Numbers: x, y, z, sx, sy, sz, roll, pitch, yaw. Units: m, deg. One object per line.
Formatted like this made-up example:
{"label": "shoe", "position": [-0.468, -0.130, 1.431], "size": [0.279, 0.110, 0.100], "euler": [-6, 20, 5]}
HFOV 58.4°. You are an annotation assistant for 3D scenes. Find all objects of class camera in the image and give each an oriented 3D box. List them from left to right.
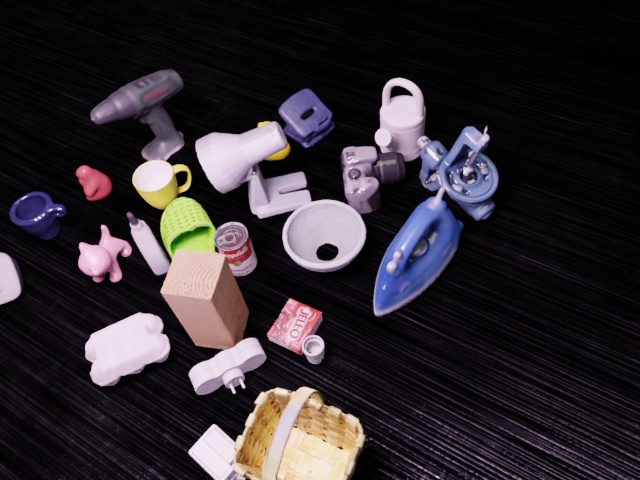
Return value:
{"label": "camera", "position": [0.116, -0.145, 1.235], "size": [0.136, 0.101, 0.143], "euler": [-8, 55, 2]}

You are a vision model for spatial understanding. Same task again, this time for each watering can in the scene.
{"label": "watering can", "position": [0.180, -0.265, 1.253], "size": [0.100, 0.194, 0.173], "euler": [5, 56, 11]}

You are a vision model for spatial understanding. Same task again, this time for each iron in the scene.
{"label": "iron", "position": [0.176, 0.018, 1.091], "size": [0.118, 0.142, 0.259], "euler": [27, 63, 23]}

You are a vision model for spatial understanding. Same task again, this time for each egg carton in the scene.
{"label": "egg carton", "position": [-0.359, 0.203, 1.071], "size": [0.150, 0.069, 0.107], "euler": [-26, 56, -11]}

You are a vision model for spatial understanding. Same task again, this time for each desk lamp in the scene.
{"label": "desk lamp", "position": [-0.135, -0.150, 1.200], "size": [0.203, 0.214, 0.117], "euler": [-14, 55, -3]}

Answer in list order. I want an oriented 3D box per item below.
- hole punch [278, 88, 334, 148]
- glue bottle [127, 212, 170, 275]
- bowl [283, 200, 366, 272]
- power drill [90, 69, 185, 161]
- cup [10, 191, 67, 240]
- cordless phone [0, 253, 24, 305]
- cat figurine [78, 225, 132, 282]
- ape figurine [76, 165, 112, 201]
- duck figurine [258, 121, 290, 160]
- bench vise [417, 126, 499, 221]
{"label": "hole punch", "position": [-0.030, -0.291, 1.359], "size": [0.100, 0.091, 0.109], "euler": [37, 67, 27]}
{"label": "glue bottle", "position": [-0.350, -0.002, 1.148], "size": [0.037, 0.173, 0.078], "euler": [-27, 57, -11]}
{"label": "bowl", "position": [0.011, 0.004, 1.161], "size": [0.167, 0.075, 0.167], "euler": [-3, 55, 5]}
{"label": "power drill", "position": [-0.398, -0.279, 1.323], "size": [0.075, 0.209, 0.230], "euler": [30, 64, 25]}
{"label": "cup", "position": [-0.599, -0.046, 1.256], "size": [0.117, 0.095, 0.091], "euler": [-4, 55, 5]}
{"label": "cordless phone", "position": [-0.698, 0.059, 1.140], "size": [0.147, 0.185, 0.094], "euler": [-18, 55, -6]}
{"label": "cat figurine", "position": [-0.449, 0.030, 1.172], "size": [0.067, 0.118, 0.128], "euler": [0, 56, 7]}
{"label": "ape figurine", "position": [-0.525, -0.136, 1.311], "size": [0.076, 0.092, 0.078], "euler": [-4, 55, 5]}
{"label": "duck figurine", "position": [-0.124, -0.241, 1.339], "size": [0.104, 0.086, 0.077], "euler": [21, 61, 20]}
{"label": "bench vise", "position": [0.268, -0.155, 1.151], "size": [0.206, 0.220, 0.122], "euler": [28, 63, 23]}
